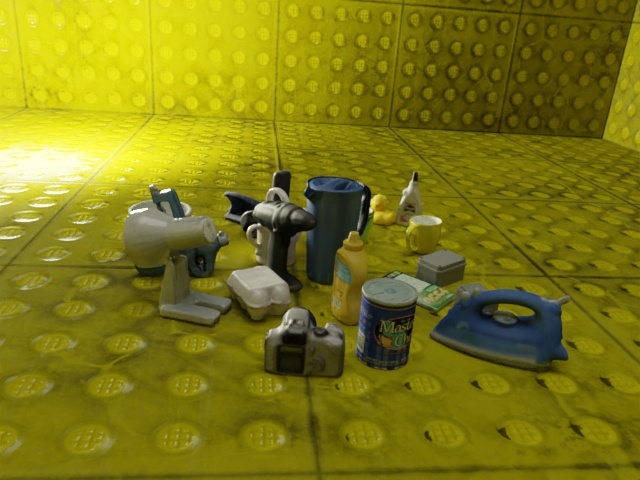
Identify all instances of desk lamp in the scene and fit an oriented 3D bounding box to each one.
[{"bbox_3d":[-0.287,0.044,1.168,0.203,0.214,0.118,9,22,12],"label":"desk lamp"}]

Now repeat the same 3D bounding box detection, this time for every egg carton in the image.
[{"bbox_3d":[-0.130,0.110,1.228,0.107,0.069,0.149,-10,26,-31],"label":"egg carton"}]

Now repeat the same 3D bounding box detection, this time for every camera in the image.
[{"bbox_3d":[-0.025,0.172,1.052,0.143,0.101,0.137,4,22,0],"label":"camera"}]

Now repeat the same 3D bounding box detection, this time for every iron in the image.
[{"bbox_3d":[0.353,0.153,1.118,0.258,0.141,0.119,9,22,11],"label":"iron"}]

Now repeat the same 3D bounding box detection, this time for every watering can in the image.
[{"bbox_3d":[-0.101,-0.039,1.437,0.100,0.194,0.173,17,25,29],"label":"watering can"}]

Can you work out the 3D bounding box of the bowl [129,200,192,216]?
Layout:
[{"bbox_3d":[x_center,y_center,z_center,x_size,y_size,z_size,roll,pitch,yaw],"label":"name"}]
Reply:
[{"bbox_3d":[-0.434,-0.051,1.564,0.167,0.075,0.167,4,22,-1],"label":"bowl"}]

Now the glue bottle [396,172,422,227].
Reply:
[{"bbox_3d":[0.281,-0.126,1.757,0.078,0.173,0.037,8,22,10],"label":"glue bottle"}]

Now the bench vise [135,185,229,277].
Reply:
[{"bbox_3d":[-0.323,-0.025,1.325,0.208,0.220,0.121,-10,26,-31],"label":"bench vise"}]

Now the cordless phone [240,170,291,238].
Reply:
[{"bbox_3d":[-0.146,-0.105,1.606,0.148,0.185,0.093,-8,25,-29],"label":"cordless phone"}]

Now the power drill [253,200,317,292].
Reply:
[{"bbox_3d":[-0.081,0.008,1.304,0.076,0.208,0.228,-11,26,-33],"label":"power drill"}]

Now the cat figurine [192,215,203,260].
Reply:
[{"bbox_3d":[-0.304,-0.010,1.429,0.067,0.118,0.127,-3,23,-17],"label":"cat figurine"}]

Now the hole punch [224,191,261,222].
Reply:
[{"bbox_3d":[-0.225,-0.106,1.720,0.108,0.091,0.101,17,25,28],"label":"hole punch"}]

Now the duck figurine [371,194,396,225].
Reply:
[{"bbox_3d":[0.190,-0.098,1.787,0.104,0.086,0.078,17,25,29],"label":"duck figurine"}]
